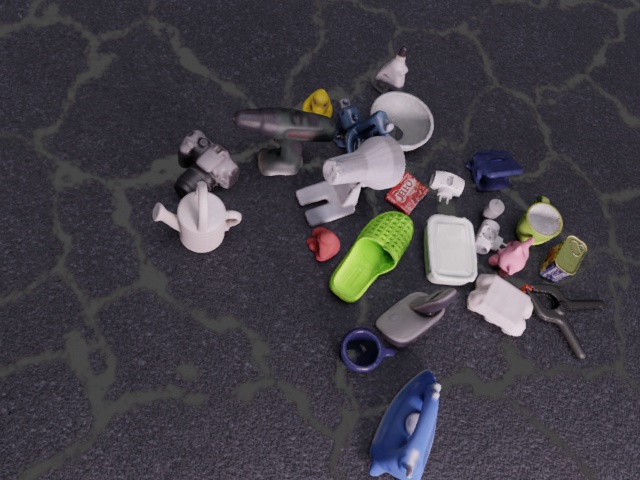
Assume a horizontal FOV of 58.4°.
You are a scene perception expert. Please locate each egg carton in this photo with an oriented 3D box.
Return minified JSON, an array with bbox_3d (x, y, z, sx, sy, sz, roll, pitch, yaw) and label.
[{"bbox_3d":[0.418,0.149,1.332,0.150,0.069,0.107,33,66,2],"label":"egg carton"}]

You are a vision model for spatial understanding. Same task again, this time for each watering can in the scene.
[{"bbox_3d":[-0.256,-0.050,1.199,0.173,0.194,0.101,-22,74,-19],"label":"watering can"}]

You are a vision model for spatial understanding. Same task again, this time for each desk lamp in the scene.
[{"bbox_3d":[0.068,-0.135,1.291,0.203,0.213,0.118,-21,74,-19],"label":"desk lamp"}]

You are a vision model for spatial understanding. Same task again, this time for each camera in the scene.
[{"bbox_3d":[-0.273,-0.161,1.291,0.143,0.100,0.137,39,66,5],"label":"camera"}]

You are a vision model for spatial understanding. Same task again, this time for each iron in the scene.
[{"bbox_3d":[0.197,0.368,1.158,0.118,0.141,0.258,26,66,0],"label":"iron"}]

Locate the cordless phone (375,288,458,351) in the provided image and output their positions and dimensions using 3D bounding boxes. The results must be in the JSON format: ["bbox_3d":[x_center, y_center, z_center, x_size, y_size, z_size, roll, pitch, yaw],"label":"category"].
[{"bbox_3d":[0.209,0.157,1.221,0.148,0.185,0.094,-36,79,-22],"label":"cordless phone"}]

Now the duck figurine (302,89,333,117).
[{"bbox_3d":[-0.001,-0.341,1.429,0.077,0.086,0.104,14,66,-6],"label":"duck figurine"}]

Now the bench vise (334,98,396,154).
[{"bbox_3d":[0.096,-0.252,1.341,0.122,0.219,0.207,-41,81,-23],"label":"bench vise"}]

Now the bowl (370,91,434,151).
[{"bbox_3d":[0.200,-0.290,1.457,0.167,0.074,0.167,4,68,-10],"label":"bowl"}]

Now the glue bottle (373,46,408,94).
[{"bbox_3d":[0.190,-0.431,1.458,0.078,0.173,0.037,41,67,6],"label":"glue bottle"}]

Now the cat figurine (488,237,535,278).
[{"bbox_3d":[0.462,0.037,1.359,0.128,0.117,0.067,-36,79,-22],"label":"cat figurine"}]

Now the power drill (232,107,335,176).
[{"bbox_3d":[-0.087,-0.226,1.298,0.230,0.208,0.075,-5,69,-14],"label":"power drill"}]

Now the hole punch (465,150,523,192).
[{"bbox_3d":[0.443,-0.187,1.459,0.109,0.091,0.101,-10,71,-15],"label":"hole punch"}]

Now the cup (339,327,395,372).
[{"bbox_3d":[0.091,0.240,1.212,0.118,0.095,0.091,6,68,-10],"label":"cup"}]

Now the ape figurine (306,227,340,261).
[{"bbox_3d":[0.012,0.005,1.290,0.076,0.092,0.078,11,67,-7],"label":"ape figurine"}]
